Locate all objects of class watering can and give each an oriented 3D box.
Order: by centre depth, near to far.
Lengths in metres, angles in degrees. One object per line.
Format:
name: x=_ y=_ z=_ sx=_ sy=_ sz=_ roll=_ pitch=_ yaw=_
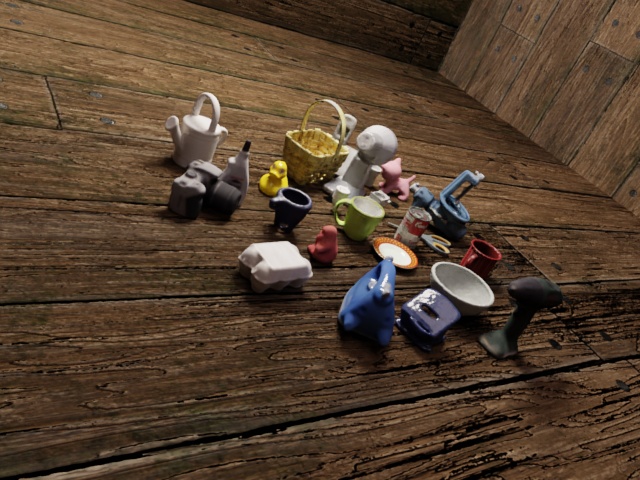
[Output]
watering can: x=-0.308 y=-0.278 z=1.454 sx=0.100 sy=0.194 sz=0.173 roll=32 pitch=30 yaw=13

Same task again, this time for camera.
camera: x=-0.256 y=-0.113 z=1.321 sx=0.137 sy=0.101 sz=0.143 roll=25 pitch=29 yaw=0

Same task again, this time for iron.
iron: x=0.124 y=0.104 z=1.220 sx=0.118 sy=0.141 sz=0.258 roll=24 pitch=29 yaw=-2

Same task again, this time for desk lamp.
desk lamp: x=0.128 y=-0.231 z=1.691 sx=0.117 sy=0.213 sz=0.204 roll=33 pitch=30 yaw=13

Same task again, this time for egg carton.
egg carton: x=-0.093 y=0.056 z=1.204 sx=0.151 sy=0.069 sz=0.107 roll=-6 pitch=41 yaw=-43

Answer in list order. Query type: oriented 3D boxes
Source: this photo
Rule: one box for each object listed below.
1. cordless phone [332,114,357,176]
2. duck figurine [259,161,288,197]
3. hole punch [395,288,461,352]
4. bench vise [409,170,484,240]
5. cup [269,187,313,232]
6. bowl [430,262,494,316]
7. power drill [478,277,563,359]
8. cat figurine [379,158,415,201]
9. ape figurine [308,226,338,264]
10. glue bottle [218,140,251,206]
cordless phone: x=0.092 y=-0.285 z=1.779 sx=0.147 sy=0.185 sz=0.094 roll=25 pitch=29 yaw=0
duck figurine: x=-0.114 y=-0.174 z=1.543 sx=0.077 sy=0.086 sz=0.105 roll=29 pitch=29 yaw=7
hole punch: x=0.236 y=0.171 z=1.247 sx=0.101 sy=0.091 sz=0.108 roll=-12 pitch=46 yaw=-47
bench vise: x=0.375 y=-0.124 z=1.700 sx=0.207 sy=0.219 sz=0.121 roll=20 pitch=30 yaw=-9
cup: x=-0.084 y=-0.066 z=1.383 sx=0.118 sy=0.095 sz=0.091 roll=-8 pitch=43 yaw=-44
bowl: x=0.335 y=0.132 z=1.403 sx=0.168 sy=0.074 sz=0.167 roll=19 pitch=30 yaw=-11
power drill: x=0.451 y=0.168 z=1.297 sx=0.230 sy=0.208 sz=0.075 roll=-4 pitch=40 yaw=-41
cat figurine: x=0.242 y=-0.202 z=1.829 sx=0.128 sy=0.117 sz=0.067 roll=19 pitch=30 yaw=-11
ape figurine: x=0.012 y=0.005 z=1.345 sx=0.076 sy=0.092 sz=0.078 roll=32 pitch=30 yaw=13
glue bottle: x=-0.198 y=-0.165 z=1.376 sx=0.078 sy=0.173 sz=0.037 roll=9 pitch=33 yaw=-26
